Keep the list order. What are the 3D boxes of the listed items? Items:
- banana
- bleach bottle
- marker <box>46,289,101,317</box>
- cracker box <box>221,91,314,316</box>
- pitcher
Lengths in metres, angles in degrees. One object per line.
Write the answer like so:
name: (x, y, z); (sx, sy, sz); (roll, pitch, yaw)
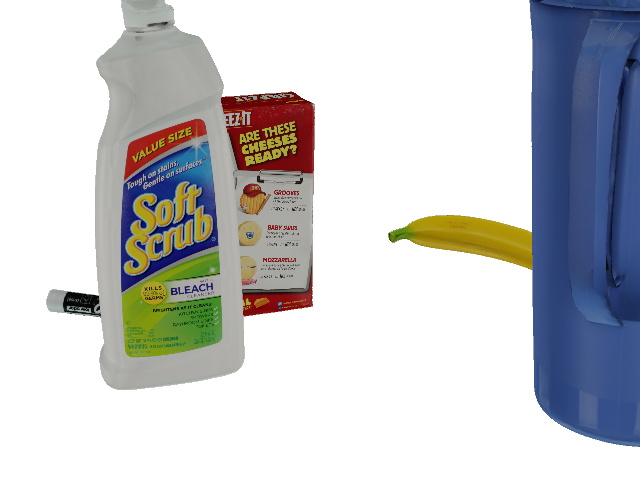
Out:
banana: (0.173, 0.006, 1.102); (0.198, 0.037, 0.069); (10, 36, 16)
bleach bottle: (-0.107, -0.031, 0.691); (0.102, 0.251, 0.068); (-7, 21, -8)
marker: (-0.166, 0.056, 0.876); (0.121, 0.020, 0.020); (6, 1, 13)
cracker box: (-0.092, -0.032, 1.049); (0.164, 0.214, 0.072); (-7, 21, -20)
pitcher: (0.171, -0.013, 0.574); (0.149, 0.243, 0.145); (-5, 18, -14)
